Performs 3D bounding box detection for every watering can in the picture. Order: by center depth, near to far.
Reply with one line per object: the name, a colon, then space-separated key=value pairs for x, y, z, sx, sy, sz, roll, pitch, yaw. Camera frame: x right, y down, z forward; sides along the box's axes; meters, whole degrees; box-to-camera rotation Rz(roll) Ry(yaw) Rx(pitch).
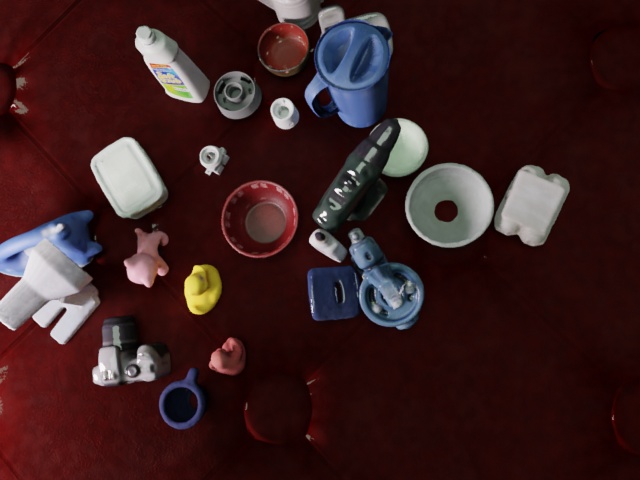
watering can: x=-0.067 y=-0.520 z=1.176 sx=0.173 sy=0.194 sz=0.101 roll=-27 pitch=79 yaw=3

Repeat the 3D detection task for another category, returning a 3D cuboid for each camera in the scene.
camera: x=-0.391 y=0.223 z=1.161 sx=0.143 sy=0.101 sz=0.137 roll=-9 pitch=81 yaw=7

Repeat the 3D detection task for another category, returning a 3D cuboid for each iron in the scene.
iron: x=-0.602 y=0.016 z=1.199 sx=0.258 sy=0.141 sz=0.118 roll=-20 pitch=80 yaw=5

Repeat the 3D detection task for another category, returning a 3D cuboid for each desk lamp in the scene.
desk lamp: x=-0.530 y=0.107 z=1.139 sx=0.118 sy=0.213 sz=0.203 roll=38 pitch=88 yaw=11

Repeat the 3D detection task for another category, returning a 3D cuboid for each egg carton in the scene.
egg carton: x=0.409 y=-0.068 z=1.110 sx=0.107 sy=0.069 sz=0.150 roll=25 pitch=86 yaw=11

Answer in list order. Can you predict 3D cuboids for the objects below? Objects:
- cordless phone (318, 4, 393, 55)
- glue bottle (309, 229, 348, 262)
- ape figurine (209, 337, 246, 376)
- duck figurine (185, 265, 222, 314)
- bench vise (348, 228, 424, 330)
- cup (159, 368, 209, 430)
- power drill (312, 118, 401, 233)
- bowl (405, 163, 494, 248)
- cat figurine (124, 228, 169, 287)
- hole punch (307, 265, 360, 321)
cordless phone: x=0.069 y=-0.417 z=1.147 sx=0.147 sy=0.185 sz=0.094 roll=-19 pitch=80 yaw=5
glue bottle: x=0.010 y=0.004 z=1.101 sx=0.078 sy=0.173 sz=0.037 roll=33 pitch=87 yaw=11
ape figurine: x=-0.188 y=0.235 z=1.137 sx=0.078 sy=0.092 sz=0.076 roll=-26 pitch=79 yaw=4
duck figurine: x=-0.248 y=0.099 z=1.167 sx=0.077 sy=0.086 sz=0.105 roll=9 pitch=83 yaw=9
bench vise: x=0.104 y=0.076 z=1.055 sx=0.207 sy=0.220 sz=0.121 roll=41 pitch=89 yaw=11
cup: x=-0.254 y=0.307 z=1.134 sx=0.091 sy=0.095 sz=0.118 roll=15 pitch=84 yaw=10
power drill: x=0.077 y=-0.110 z=1.090 sx=0.075 sy=0.208 sz=0.230 roll=36 pitch=88 yaw=11
bowl: x=0.253 y=-0.063 z=1.128 sx=0.167 sy=0.075 sz=0.167 roll=-1 pitch=82 yaw=8
cat figurine: x=-0.361 y=0.037 z=1.175 sx=0.067 sy=0.118 sz=0.128 roll=-7 pitch=81 yaw=7
hole punch: x=0.029 y=0.103 z=1.127 sx=0.101 sy=0.091 sz=0.109 roll=-8 pitch=81 yaw=7
